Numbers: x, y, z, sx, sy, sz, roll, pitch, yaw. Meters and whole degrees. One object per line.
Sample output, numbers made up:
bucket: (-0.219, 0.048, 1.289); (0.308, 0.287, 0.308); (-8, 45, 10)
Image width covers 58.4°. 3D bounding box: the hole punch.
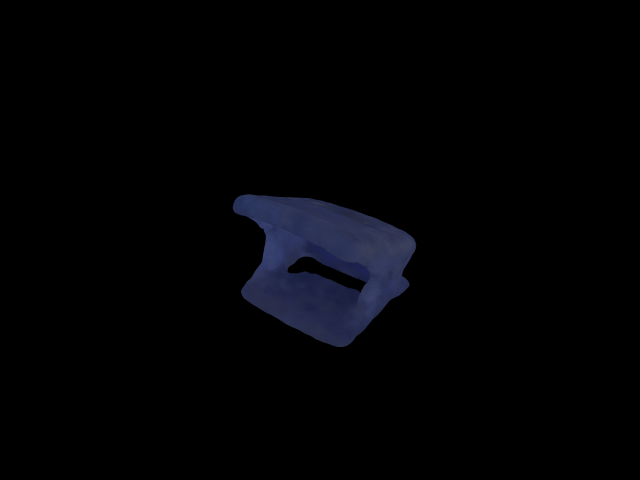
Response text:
hole punch: (0.004, 0.001, 0.400); (0.108, 0.091, 0.101); (22, 40, 30)
